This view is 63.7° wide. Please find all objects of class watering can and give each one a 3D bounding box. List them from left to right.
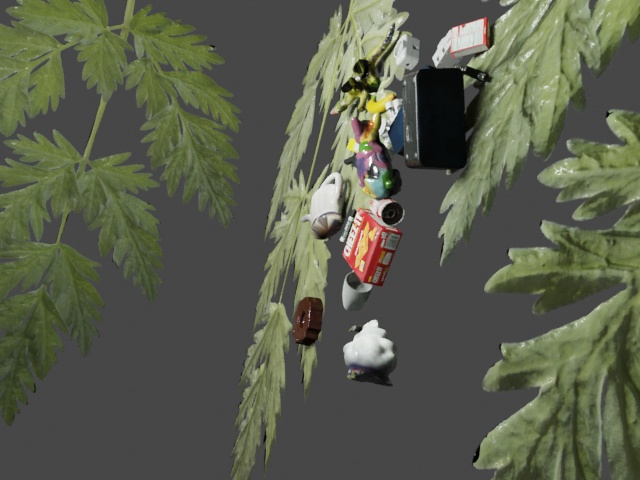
[{"bbox_3d":[0.006,-0.096,1.901,0.340,0.104,0.230,127,151,-47],"label":"watering can"}]

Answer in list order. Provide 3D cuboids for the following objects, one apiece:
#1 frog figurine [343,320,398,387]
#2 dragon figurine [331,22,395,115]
[{"bbox_3d":[0.129,0.267,1.279,0.136,0.121,0.163,-10,53,34],"label":"frog figurine"},{"bbox_3d":[0.157,-0.618,1.882,0.403,0.121,0.248,-56,18,26],"label":"dragon figurine"}]
